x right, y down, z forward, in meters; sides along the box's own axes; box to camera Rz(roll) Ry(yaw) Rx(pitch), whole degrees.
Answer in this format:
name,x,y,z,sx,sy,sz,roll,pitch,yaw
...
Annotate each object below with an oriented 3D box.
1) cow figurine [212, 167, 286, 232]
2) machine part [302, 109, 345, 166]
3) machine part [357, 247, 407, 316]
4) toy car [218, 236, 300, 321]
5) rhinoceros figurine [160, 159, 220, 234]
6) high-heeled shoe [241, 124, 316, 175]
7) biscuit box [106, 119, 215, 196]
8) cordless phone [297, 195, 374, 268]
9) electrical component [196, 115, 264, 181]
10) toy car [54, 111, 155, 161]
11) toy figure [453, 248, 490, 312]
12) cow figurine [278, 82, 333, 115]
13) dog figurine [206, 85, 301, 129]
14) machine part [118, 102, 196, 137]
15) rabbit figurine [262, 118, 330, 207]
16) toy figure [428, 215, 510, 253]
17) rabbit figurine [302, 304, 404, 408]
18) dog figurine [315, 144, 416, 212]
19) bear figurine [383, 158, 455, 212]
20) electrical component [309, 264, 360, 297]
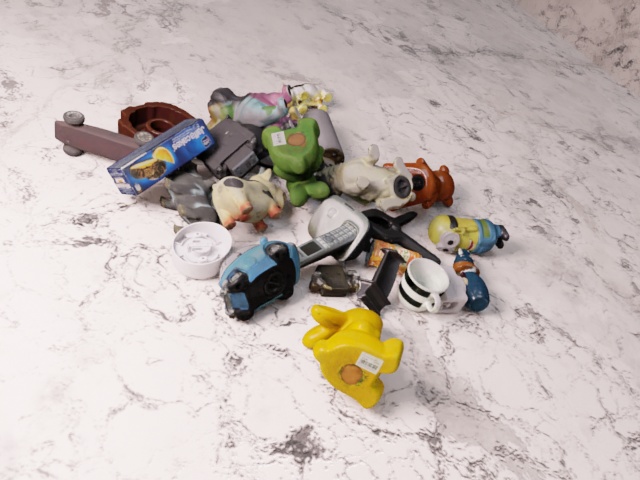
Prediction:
name,x,y,z,sx,sy,sz,roll,pitch,yaw
cow figurine,-0.135,-0.083,1.052,0.195,0.085,0.127,-1,56,-60
machine part,0.006,-0.244,1.314,0.079,0.079,0.243,4,43,-20
machine part,0.116,0.074,1.011,0.084,0.039,0.139,50,54,-27
toy car,-0.116,0.060,0.928,0.162,0.109,0.103,-32,41,-31
rhinoceros figurine,-0.246,-0.087,1.035,0.112,0.073,0.190,-5,48,-27
high-heeled shoe,-0.132,-0.186,1.218,0.249,0.145,0.086,-2,58,12
biscuit box,-0.296,-0.160,1.016,0.063,0.059,0.203,7,41,44
cordless phone,-0.003,-0.004,1.048,0.184,0.088,0.147,-23,41,-24
electrical component,-0.187,-0.183,1.108,0.115,0.058,0.134,-45,56,-9
toy car,-0.417,-0.191,1.057,0.202,0.089,0.053,17,42,-5
toy figure,0.310,0.079,1.122,0.058,0.064,0.154,-18,39,10
cow figurine,-0.059,-0.387,1.443,0.167,0.068,0.098,-7,44,-35
dog figurine,-0.161,-0.276,1.262,0.219,0.191,0.108,-8,42,16
machine part,-0.343,-0.231,1.158,0.179,0.056,0.179,13,41,-11
rabbit figurine,-0.034,-0.144,1.123,0.121,0.170,0.159,-21,57,-6
toy figure,0.331,-0.013,1.214,0.180,0.082,0.089,-1,29,-16
rabbit figurine,0.052,0.171,0.890,0.162,0.121,0.173,17,26,7
dog figurine,0.094,-0.117,1.174,0.172,0.191,0.121,40,68,-22
bear figurine,0.244,-0.131,1.289,0.132,0.120,0.196,-7,0,26
electrical component,0.029,0.075,1.008,0.102,0.045,0.078,8,45,-17
